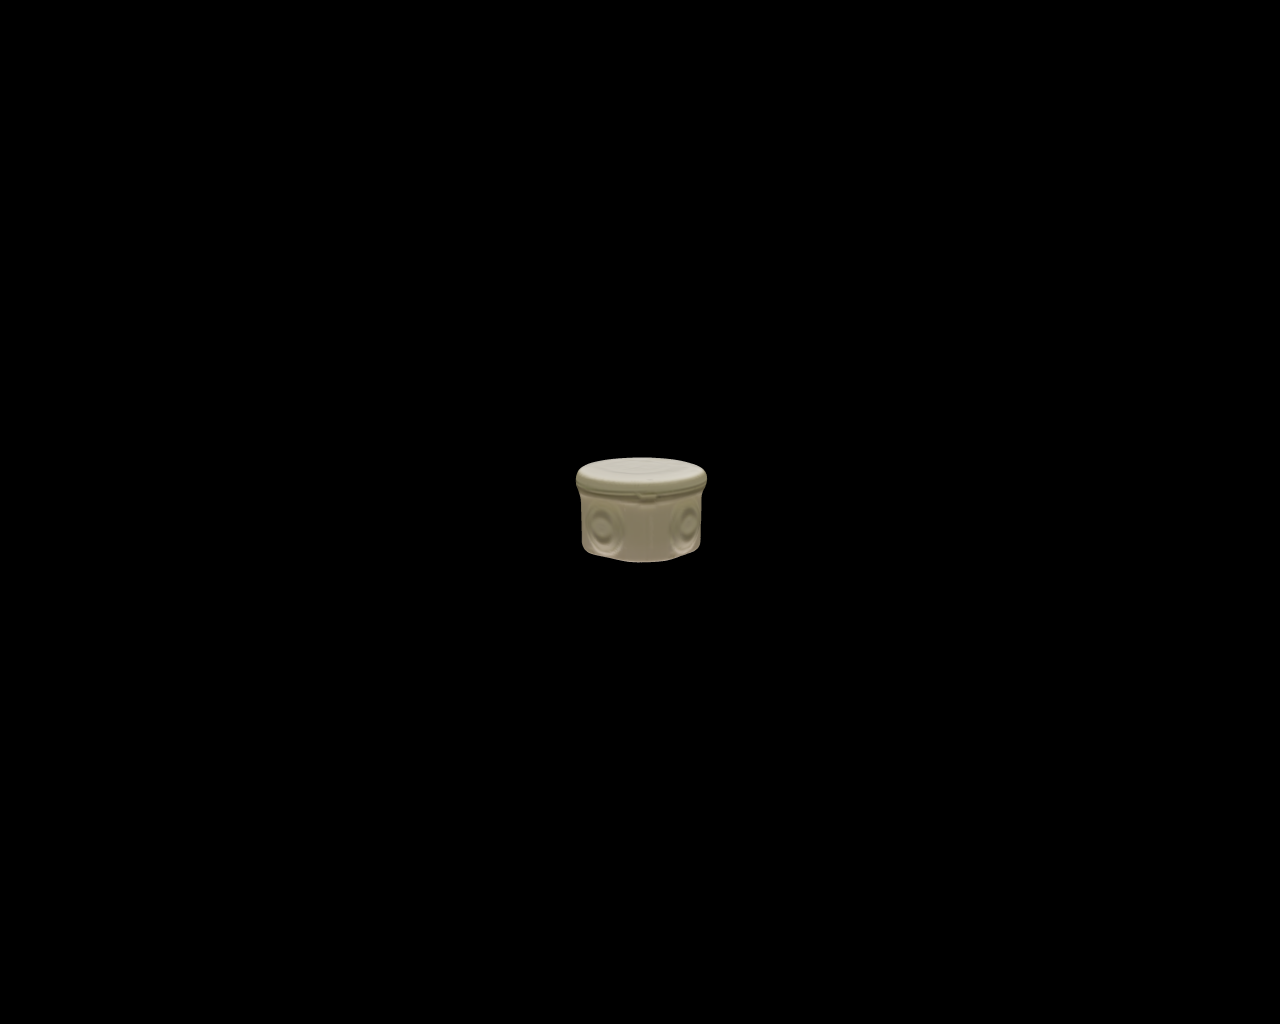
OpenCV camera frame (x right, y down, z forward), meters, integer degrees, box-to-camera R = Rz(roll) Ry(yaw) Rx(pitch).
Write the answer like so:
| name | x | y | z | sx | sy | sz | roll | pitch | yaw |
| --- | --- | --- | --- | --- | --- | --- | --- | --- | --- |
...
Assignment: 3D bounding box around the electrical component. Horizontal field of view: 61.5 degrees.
| name | x | y | z | sx | sy | sz | roll | pitch | yaw |
| --- | --- | --- | --- | --- | --- | --- | --- | --- | --- |
| electrical component | 0.001 | -0.003 | 0.650 | 0.080 | 0.051 | 0.080 | 0 | 13 | 0 |
